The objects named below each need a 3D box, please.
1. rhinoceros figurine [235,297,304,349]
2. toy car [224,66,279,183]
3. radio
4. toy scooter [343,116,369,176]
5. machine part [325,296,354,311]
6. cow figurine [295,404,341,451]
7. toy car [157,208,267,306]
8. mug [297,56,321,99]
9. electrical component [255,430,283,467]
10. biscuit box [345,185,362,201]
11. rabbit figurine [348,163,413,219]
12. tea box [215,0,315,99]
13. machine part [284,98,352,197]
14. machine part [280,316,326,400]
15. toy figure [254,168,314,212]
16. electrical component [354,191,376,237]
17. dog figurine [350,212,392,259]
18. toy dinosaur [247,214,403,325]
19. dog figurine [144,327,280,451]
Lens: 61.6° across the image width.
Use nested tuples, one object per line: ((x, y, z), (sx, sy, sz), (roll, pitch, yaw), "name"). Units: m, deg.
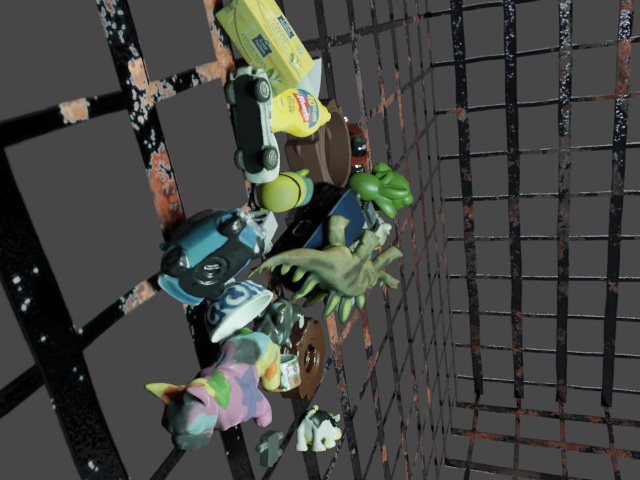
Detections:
((-0.087, 0.171, 1.008), (0.190, 0.073, 0.112), (-51, 135, -57), "rhinoceros figurine")
((-0.116, -0.200, 0.940), (0.056, 0.074, 0.201), (-32, 119, -61), "toy car")
((-0.002, -0.003, 1.124), (0.229, 0.073, 0.131), (-54, 142, -25), "radio")
((0.078, -0.240, 1.399), (0.183, 0.075, 0.135), (95, -23, -63), "toy scooter")
((0.034, 0.098, 1.287), (0.243, 0.079, 0.079), (70, 29, -49), "machine part")
((0.000, 0.425, 1.233), (0.167, 0.068, 0.098), (26, 60, -66), "cow figurine")
((-0.164, 0.008, 0.773), (0.103, 0.161, 0.109), (50, 2, 39), "toy car")
((-0.036, -0.336, 1.149), (0.109, 0.081, 0.107), (-65, 158, -62), "mug")
((-0.098, 0.406, 1.043), (0.094, 0.021, 0.063), (7, 84, -68), "electrical component")
((0.094, -0.092, 1.473), (0.202, 0.059, 0.063), (47, 49, -60), "biscuit box")
((0.146, -0.118, 1.358), (0.170, 0.159, 0.121), (4, 120, -46), "rabbit figurine")
((-0.092, -0.347, 0.938), (0.169, 0.068, 0.098), (52, 37, -22), "tea box")
((0.004, -0.203, 1.221), (0.201, 0.087, 0.201), (-64, 145, -47), "machine part")
((-0.039, 0.251, 1.150), (0.179, 0.056, 0.179), (0, 90, -69), "machine part")
((-0.061, -0.099, 1.054), (0.180, 0.089, 0.082), (-16, 100, -65), "toy figure")
((0.065, -0.061, 1.305), (0.114, 0.134, 0.058), (64, 34, -50), "electrical component")
((0.131, 0.009, 1.430), (0.190, 0.173, 0.121), (44, 60, -51), "dog figurine")
((0.037, 0.060, 1.056), (0.471, 0.105, 0.198), (25, 90, -51), "toy dinosaur")
((-0.155, 0.212, 0.801), (0.219, 0.109, 0.191), (41, 53, -58), "dog figurine")
